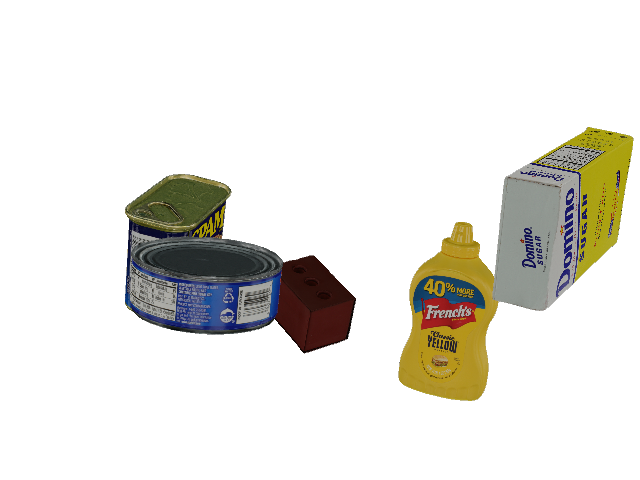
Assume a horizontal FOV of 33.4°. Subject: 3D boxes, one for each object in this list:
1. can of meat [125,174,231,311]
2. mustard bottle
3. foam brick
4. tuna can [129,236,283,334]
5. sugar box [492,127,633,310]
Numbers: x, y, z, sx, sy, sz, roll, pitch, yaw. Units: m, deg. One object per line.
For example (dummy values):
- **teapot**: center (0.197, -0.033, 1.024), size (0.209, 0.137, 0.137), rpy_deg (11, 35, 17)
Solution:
- **can of meat**: center (-0.113, 0.005, 0.840), size (0.057, 0.084, 0.102), rpy_deg (14, 25, 12)
- **mustard bottle**: center (0.144, 0.074, 1.165), size (0.096, 0.192, 0.058), rpy_deg (12, 15, 20)
- **foam brick**: center (-0.011, 0.059, 1.007), size (0.052, 0.051, 0.078), rpy_deg (-15, 40, -31)
- **tuna can**: center (-0.065, 0.024, 0.606), size (0.086, 0.034, 0.086), rpy_deg (5, 14, -1)
- **sugar box**: center (0.182, -0.020, 0.787), size (0.048, 0.093, 0.175), rpy_deg (13, 23, 26)
